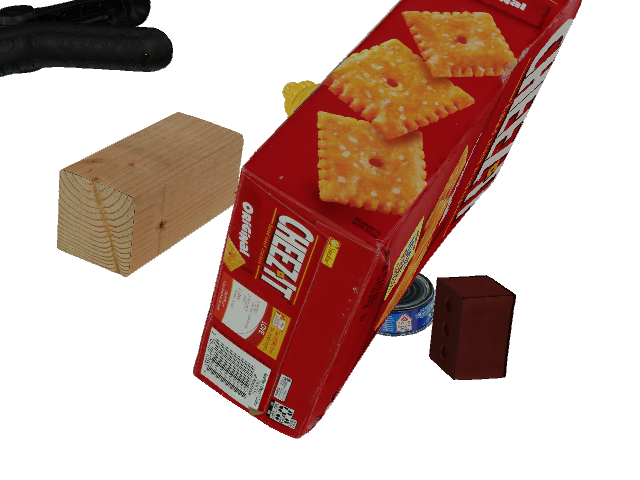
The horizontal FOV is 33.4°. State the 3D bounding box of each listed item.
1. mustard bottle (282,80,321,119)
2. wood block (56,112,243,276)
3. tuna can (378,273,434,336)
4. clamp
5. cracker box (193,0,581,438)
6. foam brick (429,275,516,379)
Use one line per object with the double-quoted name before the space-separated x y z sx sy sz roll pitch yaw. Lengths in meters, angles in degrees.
"mustard bottle" 0.024 -0.098 0.992 0.096 0.058 0.192 -26 47 -23
"wood block" -0.173 -0.054 1.114 0.090 0.091 0.205 21 30 19
"tuna can" 0.079 0.064 1.137 0.086 0.034 0.086 -1 31 0
"clamp" -0.174 -0.125 0.645 0.171 0.039 0.120 -3 22 -5
"cracker box" 0.035 -0.029 0.512 0.072 0.213 0.164 33 -37 10
"foam brick" 0.129 0.074 0.918 0.051 0.078 0.053 -3 18 -20
